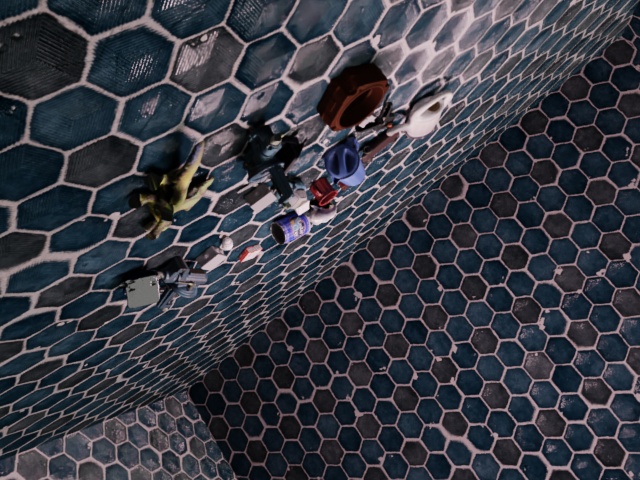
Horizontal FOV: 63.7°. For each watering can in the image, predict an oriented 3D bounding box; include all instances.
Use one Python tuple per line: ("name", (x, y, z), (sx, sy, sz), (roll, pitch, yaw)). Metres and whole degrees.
("watering can", (0.389, -0.479, 2.066), (0.350, 0.105, 0.221), (-35, 166, -12))

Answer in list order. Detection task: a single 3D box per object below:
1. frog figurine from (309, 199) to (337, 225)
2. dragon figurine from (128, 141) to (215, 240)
("frog figurine", (0.007, -0.115, 2.286), (0.140, 0.123, 0.155), (-50, 162, -34))
("dragon figurine", (-0.379, -0.137, 1.418), (0.405, 0.122, 0.246), (-41, -178, 24))
